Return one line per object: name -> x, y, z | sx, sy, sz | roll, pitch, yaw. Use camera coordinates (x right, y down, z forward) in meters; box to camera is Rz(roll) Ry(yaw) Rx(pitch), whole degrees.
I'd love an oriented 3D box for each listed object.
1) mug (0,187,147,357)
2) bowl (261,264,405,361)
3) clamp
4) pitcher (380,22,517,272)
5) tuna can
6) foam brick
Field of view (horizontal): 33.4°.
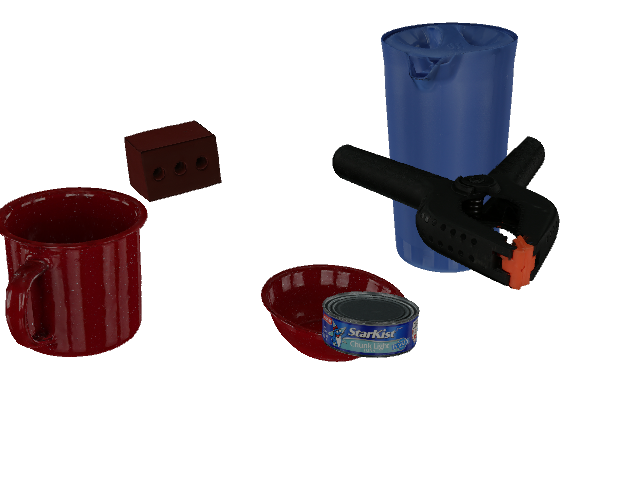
mug -> -0.159, 0.025, 0.666 | 0.093, 0.081, 0.117 | 8, 25, 13
bowl -> 0.014, 0.086, 1.174 | 0.162, 0.055, 0.162 | 4, 26, -2
clamp -> 0.095, -0.027, 0.737 | 0.164, 0.036, 0.210 | -1, 26, -2
pitcher -> 0.135, -0.099, 1.099 | 0.149, 0.243, 0.145 | -10, 25, -17
tuna can -> 0.044, 0.074, 0.946 | 0.086, 0.034, 0.086 | 2, 15, -1
foam brick -> -0.144, -0.078, 1.036 | 0.078, 0.053, 0.051 | -17, 31, -22
